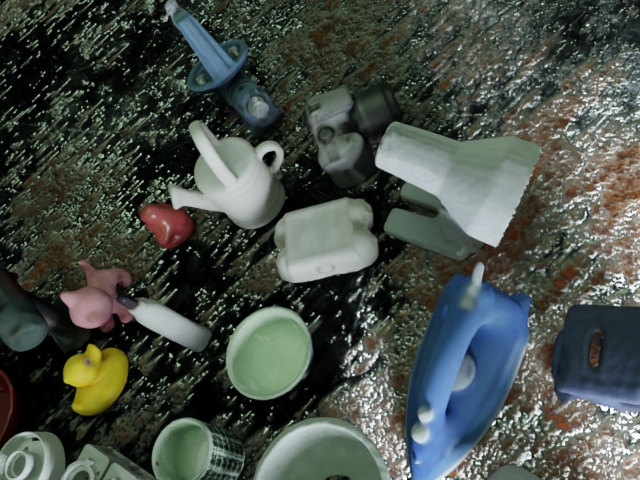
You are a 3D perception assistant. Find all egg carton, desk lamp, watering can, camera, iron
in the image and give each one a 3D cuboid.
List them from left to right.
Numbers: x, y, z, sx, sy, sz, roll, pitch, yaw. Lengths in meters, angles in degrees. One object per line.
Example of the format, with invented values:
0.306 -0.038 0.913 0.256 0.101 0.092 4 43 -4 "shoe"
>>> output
-0.139 -0.096 0.840 0.100 0.194 0.173 38 83 32 "watering can"
0.007 0.003 0.808 0.150 0.070 0.107 -15 61 15 "egg carton"
0.054 -0.174 0.857 0.136 0.101 0.143 -22 60 11 "camera"
0.158 -0.056 0.692 0.202 0.214 0.118 20 74 28 "desk lamp"
0.146 0.151 0.638 0.118 0.142 0.258 17 73 28 "iron"

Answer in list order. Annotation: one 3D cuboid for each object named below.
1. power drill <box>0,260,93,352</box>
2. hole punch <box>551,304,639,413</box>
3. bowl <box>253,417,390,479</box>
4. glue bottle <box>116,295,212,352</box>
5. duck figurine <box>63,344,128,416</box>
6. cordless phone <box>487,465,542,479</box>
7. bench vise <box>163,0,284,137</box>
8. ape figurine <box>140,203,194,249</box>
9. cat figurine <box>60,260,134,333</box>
-0.450 0.090 0.864 0.228 0.209 0.076 38 83 32 "power drill"
0.305 0.126 0.618 0.100 0.091 0.109 9 69 25 "hole punch"
0.010 0.295 0.662 0.167 0.075 0.167 -9 63 18 "bowl"
-0.222 0.107 0.787 0.077 0.173 0.037 21 75 29 "glue bottle"
-0.339 0.201 0.839 0.077 0.086 0.105 14 71 27 "duck figurine"
0.209 0.276 0.527 0.147 0.185 0.094 27 78 30 "cordless phone"
-0.149 -0.283 0.919 0.206 0.220 0.121 27 78 30 "bench vise"
-0.251 -0.030 0.913 0.076 0.092 0.078 -8 63 18 "ape figurine"
-0.345 0.088 0.877 0.067 0.118 0.127 -24 59 9 "cat figurine"
